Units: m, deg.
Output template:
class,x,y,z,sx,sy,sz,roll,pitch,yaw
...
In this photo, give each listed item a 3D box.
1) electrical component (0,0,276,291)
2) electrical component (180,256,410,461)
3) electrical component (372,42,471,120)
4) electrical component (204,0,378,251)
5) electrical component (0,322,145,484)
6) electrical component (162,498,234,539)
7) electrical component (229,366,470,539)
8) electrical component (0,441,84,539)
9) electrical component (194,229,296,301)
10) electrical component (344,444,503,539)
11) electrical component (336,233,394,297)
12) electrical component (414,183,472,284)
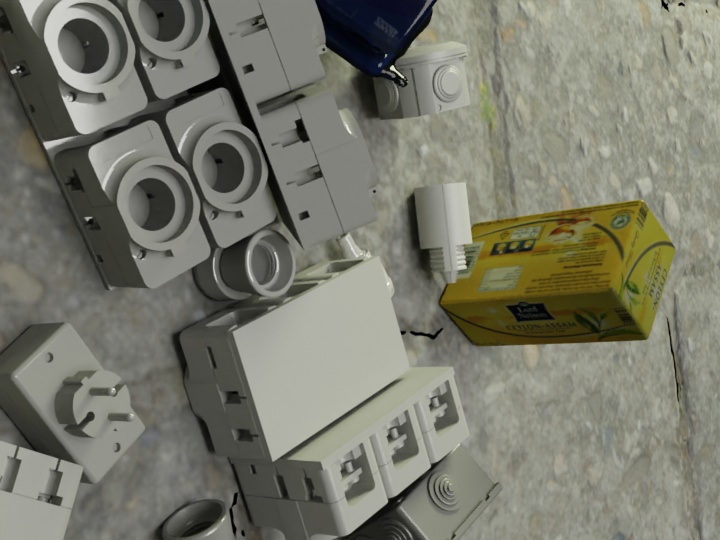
class,x,y,z,sx,sy,sz,roll,pitch,yaw
electrical component,-0.132,-0.094,0.644,0.105,0.060,0.186,-33,111,-35
electrical component,-0.043,0.057,0.738,0.150,0.062,0.089,-28,106,-46
electrical component,0.047,-0.150,0.849,0.080,0.080,0.051,-24,108,-47
electrical component,-0.049,-0.118,0.708,0.060,0.105,0.186,-22,106,-6
electrical component,-0.155,0.075,0.602,0.047,0.076,0.083,-51,122,-38
electrical component,-0.094,0.185,0.685,0.044,0.044,0.065,-38,118,-43
electrical component,-0.003,0.126,0.756,0.150,0.089,0.061,-28,107,-46
electrical component,-0.201,0.119,0.565,0.089,0.050,0.055,30,64,-42
electrical component,-0.077,-0.002,0.712,0.045,0.055,0.045,7,81,-48
electrical component,0.045,0.182,0.798,0.048,0.099,0.100,49,48,4
electrical component,0.000,0.000,0.814,0.035,0.035,0.061,-45,116,-41
electrical component,0.070,-0.029,0.888,0.043,0.043,0.081,-8,92,-48
